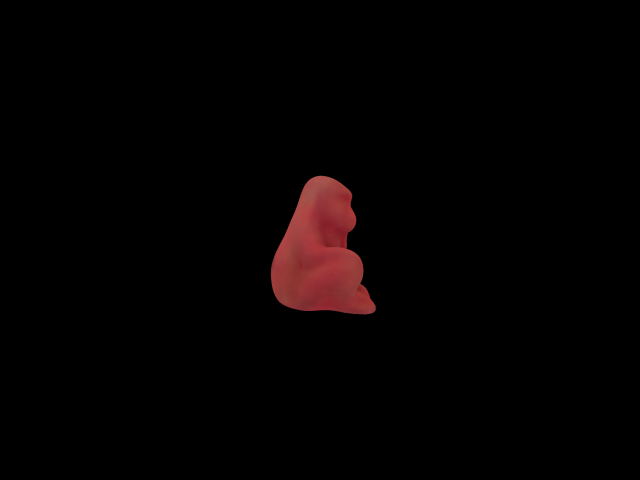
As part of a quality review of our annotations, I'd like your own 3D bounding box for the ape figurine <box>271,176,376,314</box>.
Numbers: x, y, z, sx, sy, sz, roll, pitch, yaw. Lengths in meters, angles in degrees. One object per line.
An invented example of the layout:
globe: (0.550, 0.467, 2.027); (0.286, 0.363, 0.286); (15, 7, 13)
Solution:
ape figurine: (0.004, 0.001, 0.400); (0.076, 0.092, 0.078); (2, 7, 14)
